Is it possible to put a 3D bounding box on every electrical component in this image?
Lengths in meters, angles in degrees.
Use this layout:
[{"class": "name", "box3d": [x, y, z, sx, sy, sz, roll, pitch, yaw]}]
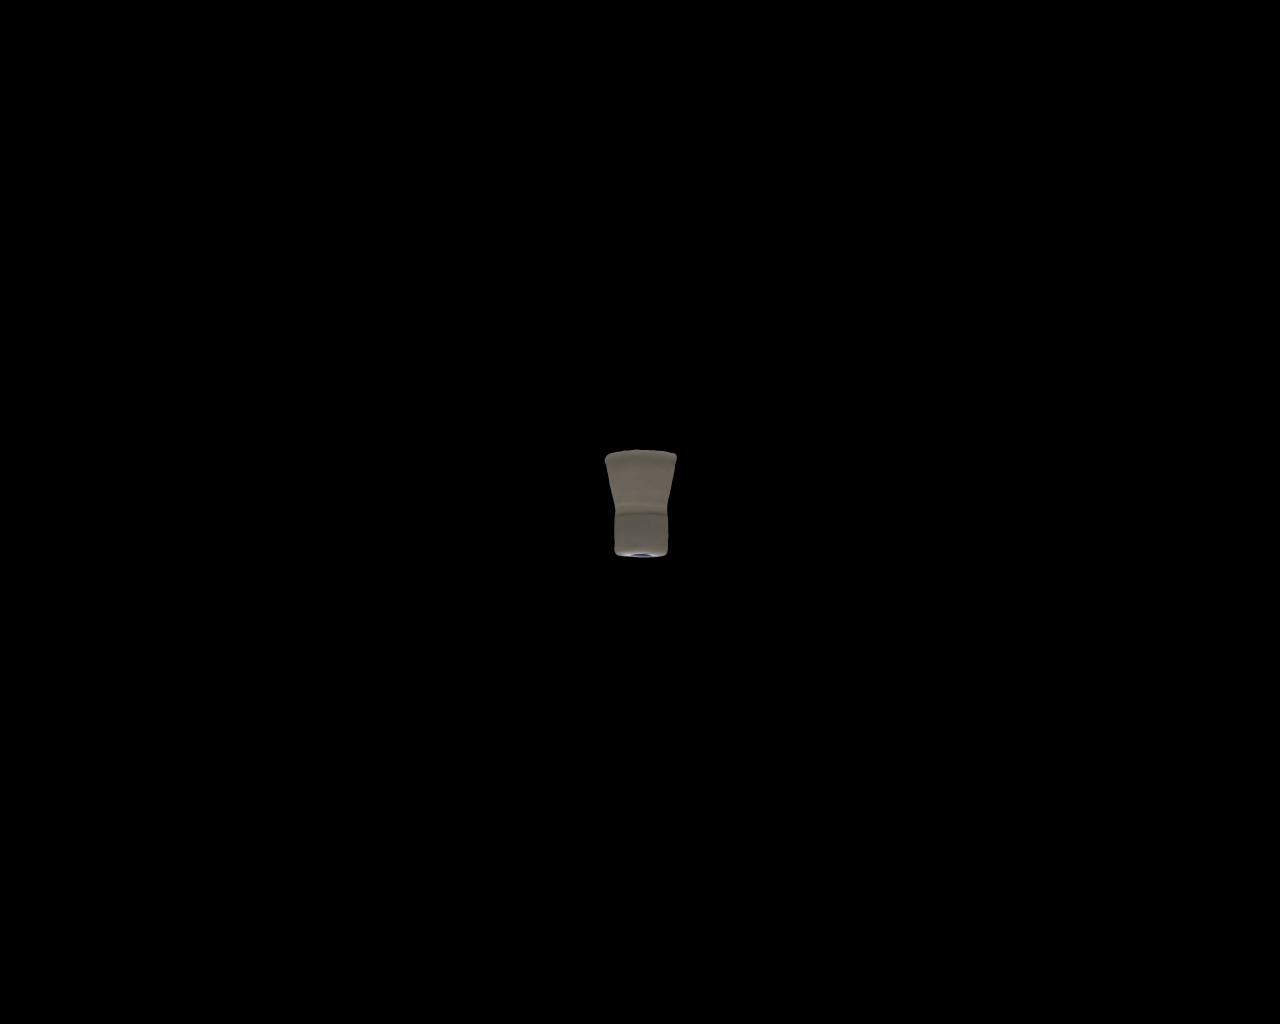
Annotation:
[{"class": "electrical component", "box3d": [0.001, -0.003, 0.650, 0.044, 0.065, 0.044, 0, -7, 0]}]
